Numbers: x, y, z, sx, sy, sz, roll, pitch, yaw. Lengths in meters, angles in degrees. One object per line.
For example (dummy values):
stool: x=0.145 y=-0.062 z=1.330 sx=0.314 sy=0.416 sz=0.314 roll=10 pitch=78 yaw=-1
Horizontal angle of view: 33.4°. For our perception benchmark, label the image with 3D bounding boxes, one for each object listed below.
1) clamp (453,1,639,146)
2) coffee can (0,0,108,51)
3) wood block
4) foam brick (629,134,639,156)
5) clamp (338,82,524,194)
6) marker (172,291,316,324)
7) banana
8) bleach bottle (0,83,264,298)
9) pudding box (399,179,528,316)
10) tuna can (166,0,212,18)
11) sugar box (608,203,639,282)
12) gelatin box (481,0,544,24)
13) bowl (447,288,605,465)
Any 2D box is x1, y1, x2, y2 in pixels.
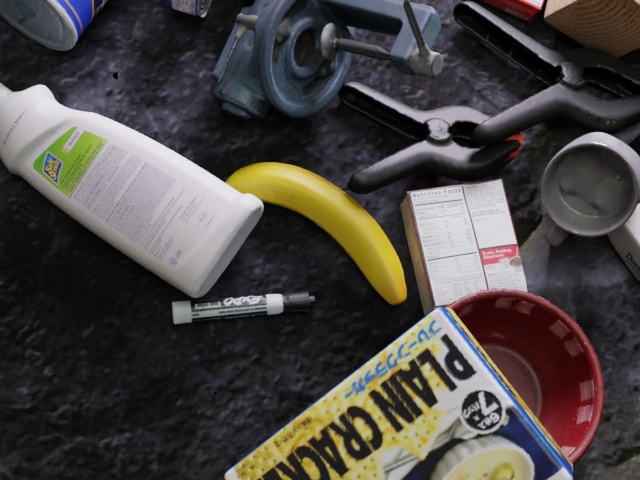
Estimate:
clamp: x=0.221 y=-0.136 z=0.982 sx=0.210 sy=0.036 sz=0.164 roll=13 pitch=56 yaw=-10
coffee can: x=-0.218 y=-0.252 z=0.935 sx=0.103 sy=0.103 sz=0.140 roll=31 pitch=70 yaw=3
wood block: x=0.290 y=-0.290 z=1.015 sx=0.090 sy=0.090 sz=0.206 roll=24 pitch=68 yaw=-25
foam brick: x=0.333 y=-0.096 z=0.976 sx=0.051 sy=0.078 sz=0.053 roll=-35 pitch=80 yaw=-19
clamp: x=0.095 y=-0.097 z=0.962 sx=0.171 sy=0.039 sz=0.120 roll=-4 pitch=63 yaw=-17
marker: x=-0.064 y=0.056 z=0.900 sx=0.121 sy=0.020 sz=0.020 roll=-5 pitch=73 yaw=-9
banana: x=-0.001 y=-0.017 z=0.927 sx=0.198 sy=0.037 sz=0.070 roll=28 pitch=100 yaw=5
bleach bottle: x=-0.177 y=-0.060 z=0.894 sx=0.251 sy=0.068 sz=0.102 roll=35 pitch=88 yaw=6
pudding box: x=0.126 y=0.007 z=0.934 sx=0.090 sy=0.039 sz=0.113 roll=-8 pitch=71 yaw=-9
tuna can: x=-0.110 y=-0.246 z=0.958 sx=0.033 sy=0.086 sz=0.086 roll=16 pitch=70 yaw=-1
sugar box: x=0.354 y=-0.020 z=0.971 sx=0.176 sy=0.048 sz=0.093 roll=-31 pitch=80 yaw=-15
gelatin box: x=0.190 y=-0.264 z=1.036 sx=0.073 sy=0.030 sz=0.089 roll=24 pitch=70 yaw=-2
bowl: x=0.150 y=0.125 z=0.889 sx=0.162 sy=0.055 sz=0.162 roll=2 pitch=72 yaw=-7
